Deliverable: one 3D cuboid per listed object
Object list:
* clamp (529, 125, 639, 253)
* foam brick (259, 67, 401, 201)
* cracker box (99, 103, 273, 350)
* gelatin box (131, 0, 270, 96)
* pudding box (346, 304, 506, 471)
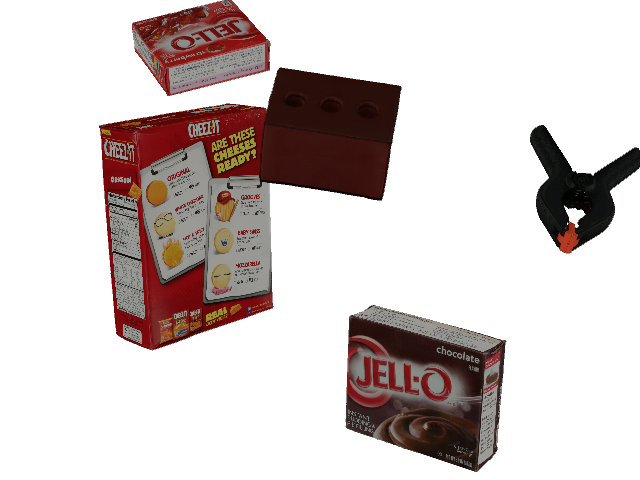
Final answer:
[{"bbox_3d":[0.259,-0.059,1.109,0.120,0.039,0.171,17,45,19],"label":"clamp"},{"bbox_3d":[0.006,-0.065,0.647,0.078,0.053,0.051,9,-39,4],"label":"foam brick"},{"bbox_3d":[-0.129,-0.018,1.056,0.072,0.214,0.163,13,21,42],"label":"cracker box"},{"bbox_3d":[-0.094,-0.153,0.837,0.089,0.030,0.073,-19,46,-20],"label":"gelatin box"},{"bbox_3d":[0.073,0.103,0.761,0.114,0.090,0.039,12,21,31],"label":"pudding box"}]
